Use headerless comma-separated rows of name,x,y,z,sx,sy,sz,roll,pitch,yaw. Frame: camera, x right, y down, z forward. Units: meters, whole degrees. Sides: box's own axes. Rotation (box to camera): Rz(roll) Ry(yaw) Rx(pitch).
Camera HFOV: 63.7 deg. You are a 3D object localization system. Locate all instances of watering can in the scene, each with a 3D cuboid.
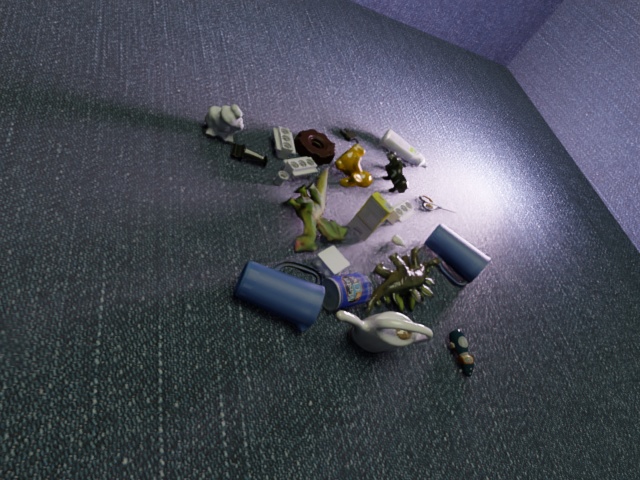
watering can,0.158,0.261,1.504,0.346,0.221,0.106,15,64,-23

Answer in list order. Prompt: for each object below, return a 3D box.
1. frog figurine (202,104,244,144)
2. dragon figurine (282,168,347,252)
frog figurine,-0.338,-0.439,1.857,0.137,0.156,0.125,31,40,-8
dragon figurine,0.006,-0.093,1.842,0.241,0.120,0.418,52,42,-9
